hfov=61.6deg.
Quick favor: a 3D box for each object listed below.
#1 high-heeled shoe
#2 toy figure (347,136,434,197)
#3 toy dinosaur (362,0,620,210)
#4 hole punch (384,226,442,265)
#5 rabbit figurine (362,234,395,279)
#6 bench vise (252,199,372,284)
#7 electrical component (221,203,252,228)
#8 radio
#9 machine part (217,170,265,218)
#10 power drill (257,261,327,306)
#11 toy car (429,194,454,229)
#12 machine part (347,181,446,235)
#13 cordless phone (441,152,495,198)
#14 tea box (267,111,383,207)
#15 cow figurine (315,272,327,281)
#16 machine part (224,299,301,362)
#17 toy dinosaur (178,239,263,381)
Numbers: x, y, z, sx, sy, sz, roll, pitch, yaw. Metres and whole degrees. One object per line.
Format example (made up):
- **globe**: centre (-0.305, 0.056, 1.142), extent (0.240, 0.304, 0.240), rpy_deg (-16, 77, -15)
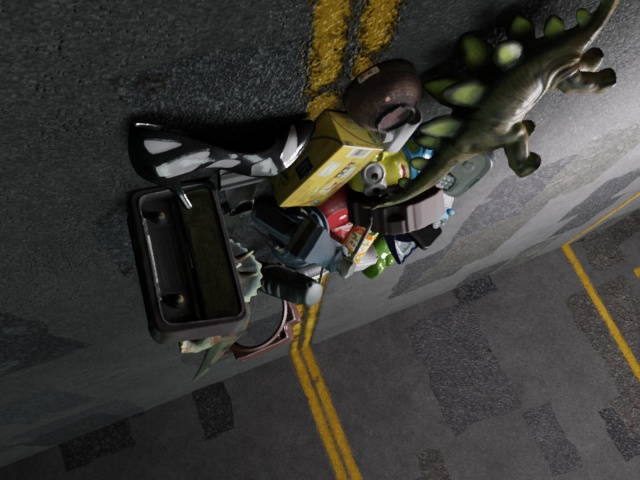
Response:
- **high-heeled shoe**: centre (-0.122, -0.138, 0.698), extent (0.249, 0.086, 0.145), rpy_deg (-36, 135, -17)
- **toy figure**: centre (0.131, -0.134, 0.950), extent (0.180, 0.082, 0.089), rpy_deg (-25, -164, -17)
- **toy dinosaur**: centre (0.247, -0.185, 0.783), extent (0.198, 0.105, 0.471), rpy_deg (24, 123, -20)
- **hole punch**: centre (0.197, -0.019, 1.225), extent (0.142, 0.116, 0.092), rpy_deg (-37, 173, -44)
- **rabbit figurine**: centre (0.172, -0.001, 1.344), extent (0.159, 0.121, 0.170), rpy_deg (-7, 142, -50)
- **bench vise**: centre (-0.007, 0.007, 0.985), extent (0.129, 0.224, 0.240), rpy_deg (-68, 155, -6)
- **electrical component**: centre (-0.168, -0.043, 0.945), extent (0.094, 0.021, 0.063), rpy_deg (-23, 162, 4)
- **radio**: centre (-0.199, 0.031, 0.786), extent (0.131, 0.229, 0.073), rpy_deg (-9, 157, -24)
- **machine part**: centre (-0.125, -0.085, 0.852), extent (0.084, 0.039, 0.138), rpy_deg (-23, 162, -19)
- **power drill**: centre (-0.057, 0.055, 1.191), extent (0.207, 0.232, 0.085), rpy_deg (-22, 123, -41)
- **toy car**: centre (0.234, -0.097, 1.166), extent (0.161, 0.109, 0.103), rpy_deg (11, 131, -47)
- **machine part**: centre (0.136, -0.070, 0.971), extent (0.179, 0.180, 0.056), rpy_deg (-17, 117, -17)
- **cordless phone**: centre (0.223, -0.153, 1.036), extent (0.184, 0.089, 0.146), rpy_deg (5, 153, -19)
- **tea box**: centre (0.004, -0.123, 0.848), extent (0.098, 0.068, 0.169), rpy_deg (-3, 155, -46)
- **cow figurine**: centre (-0.010, 0.068, 1.396), extent (0.098, 0.068, 0.167), rpy_deg (-15, 163, -43)
- **machine part**: centre (-0.162, 0.167, 1.262), extent (0.201, 0.201, 0.087), rpy_deg (-23, 166, 1)
- **toy dinosaur**: centre (-0.210, 0.149, 1.128), extent (0.192, 0.131, 0.404), rpy_deg (-8, 136, -11)
